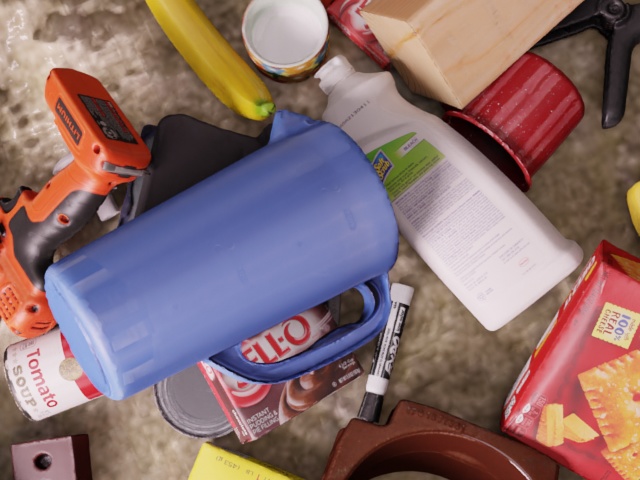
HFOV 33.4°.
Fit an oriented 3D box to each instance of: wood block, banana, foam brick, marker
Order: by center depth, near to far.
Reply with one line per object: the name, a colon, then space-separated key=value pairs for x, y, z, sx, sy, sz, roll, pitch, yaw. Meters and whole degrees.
wood block: x=0.147 y=-0.213 z=0.864 sx=0.206 sy=0.091 sz=0.090 roll=-41 pitch=118 yaw=-7
foam brick: x=-0.215 y=0.200 z=0.866 sx=0.053 sy=0.051 sz=0.078 roll=-9 pitch=82 yaw=1
marker: x=0.054 y=0.096 z=0.884 sx=0.020 sy=0.020 sz=0.121 roll=15 pitch=83 yaw=4
banana: x=-0.094 y=-0.165 z=0.902 sx=0.037 sy=0.070 sz=0.198 roll=-35 pitch=72 yaw=-20

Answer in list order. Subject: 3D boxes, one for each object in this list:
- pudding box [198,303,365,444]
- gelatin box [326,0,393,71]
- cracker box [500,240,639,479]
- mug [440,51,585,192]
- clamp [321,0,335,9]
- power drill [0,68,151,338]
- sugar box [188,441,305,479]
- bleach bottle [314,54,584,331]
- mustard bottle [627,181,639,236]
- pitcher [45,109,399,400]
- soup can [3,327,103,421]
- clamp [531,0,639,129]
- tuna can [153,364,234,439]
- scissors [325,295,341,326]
pudding box: x=-0.035 y=0.096 z=0.850 sx=0.113 sy=0.039 sz=0.090 roll=-28 pitch=85 yaw=-28
gelatin box: x=0.061 y=-0.202 z=0.918 sx=0.073 sy=0.030 sz=0.089 roll=43 pitch=86 yaw=7
cracker box: x=0.269 y=0.124 z=0.813 sx=0.214 sy=0.072 sz=0.164 roll=29 pitch=112 yaw=6
mug: x=0.152 y=-0.106 z=0.877 sx=0.117 sy=0.093 sz=0.081 roll=37 pitch=80 yaw=31
clamp: x=0.010 y=-0.306 z=0.931 sx=0.164 sy=0.036 sz=0.210 roll=-8 pitch=79 yaw=2
power drill: x=-0.229 y=-0.044 z=0.854 sx=0.188 sy=0.057 sz=0.184 roll=-50 pitch=64 yaw=23
sugar box: x=-0.084 y=0.260 z=0.855 sx=0.093 sy=0.048 sz=0.176 roll=22 pitch=83 yaw=5
bleach bottle: x=0.093 y=-0.052 z=0.862 sx=0.103 sy=0.068 sz=0.251 roll=-41 pitch=88 yaw=13
mustard bottle: x=0.318 y=0.037 z=0.860 sx=0.096 sy=0.058 sz=0.191 roll=-13 pitch=82 yaw=1
pitcher: x=-0.067 y=0.026 z=0.787 sx=0.242 sy=0.145 sz=0.149 roll=-28 pitch=50 yaw=-22
soup can: x=-0.197 y=0.099 z=0.871 sx=0.102 sy=0.068 sz=0.068 roll=-21 pitch=82 yaw=0
clamp: x=0.250 y=-0.178 z=0.902 sx=0.171 sy=0.039 sz=0.120 roll=-42 pitch=84 yaw=-3
tuna can: x=-0.092 y=0.120 z=0.880 sx=0.086 sy=0.034 sz=0.086 roll=0 pitch=82 yaw=2
scissors: x=-0.006 y=0.001 z=0.899 sx=0.096 sy=0.016 sz=0.202 roll=17 pitch=86 yaw=2
